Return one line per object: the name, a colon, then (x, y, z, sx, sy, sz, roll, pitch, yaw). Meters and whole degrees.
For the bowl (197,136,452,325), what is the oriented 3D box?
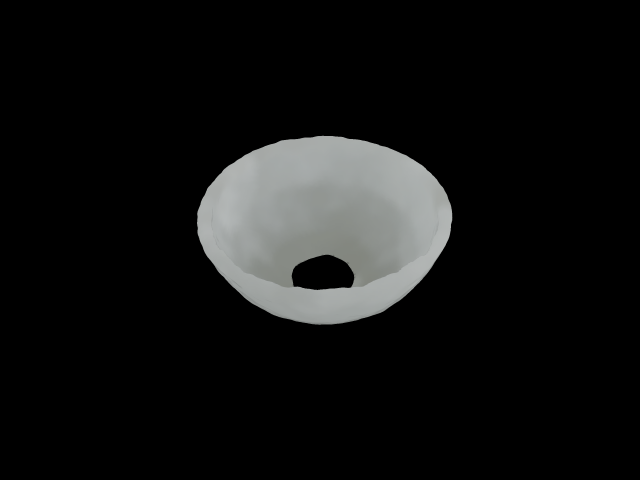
bowl: (0.004, 0.001, 0.400, 0.167, 0.075, 0.167, 0, 43, 0)
